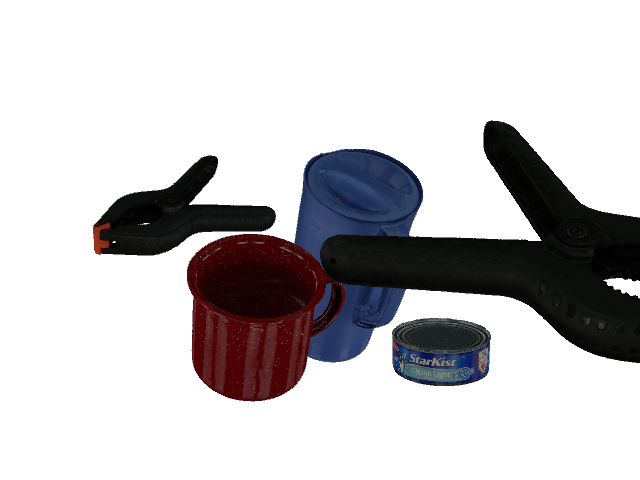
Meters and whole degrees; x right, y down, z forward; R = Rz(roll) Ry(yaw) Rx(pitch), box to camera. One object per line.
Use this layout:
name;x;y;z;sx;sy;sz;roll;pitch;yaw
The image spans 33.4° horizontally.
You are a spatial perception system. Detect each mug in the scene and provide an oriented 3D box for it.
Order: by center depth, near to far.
mug;-0.036;0.052;0.737;0.117;0.081;0.093;-15;43;-27

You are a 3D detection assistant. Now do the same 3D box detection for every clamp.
clamp;0.116;0.013;0.532;0.164;0.036;0.210;-31;47;-32
clamp;-0.142;-0.032;1.024;0.171;0.039;0.120;-13;35;-24

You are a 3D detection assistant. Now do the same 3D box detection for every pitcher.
pitcher;0.032;0.030;1.223;0.145;0.243;0.149;17;39;6

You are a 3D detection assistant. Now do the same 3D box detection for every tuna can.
tuna can;0.105;0.097;0.932;0.086;0.034;0.086;0;14;0
